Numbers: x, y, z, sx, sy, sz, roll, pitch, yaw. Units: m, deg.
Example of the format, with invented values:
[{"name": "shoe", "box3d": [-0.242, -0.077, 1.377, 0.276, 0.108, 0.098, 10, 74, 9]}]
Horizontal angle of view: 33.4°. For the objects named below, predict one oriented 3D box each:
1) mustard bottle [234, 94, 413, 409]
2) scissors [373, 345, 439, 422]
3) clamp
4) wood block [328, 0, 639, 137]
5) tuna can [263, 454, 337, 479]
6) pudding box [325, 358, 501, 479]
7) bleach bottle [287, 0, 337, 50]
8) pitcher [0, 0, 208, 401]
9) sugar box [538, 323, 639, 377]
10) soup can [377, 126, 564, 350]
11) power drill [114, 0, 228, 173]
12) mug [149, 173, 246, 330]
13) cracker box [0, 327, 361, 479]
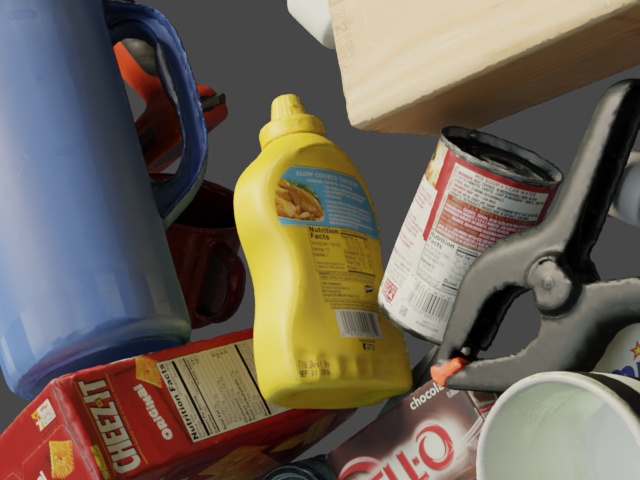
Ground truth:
[{"name": "mustard bottle", "box3d": [-0.004, 0.001, 0.629, 0.058, 0.096, 0.191, -31, 61, 43]}, {"name": "scissors", "box3d": [0.032, 0.153, 0.654, 0.202, 0.016, 0.096, -44, 61, 37]}, {"name": "clamp", "box3d": [0.123, 0.025, 0.487, 0.172, 0.039, 0.120, -54, 46, 27]}, {"name": "wood block", "box3d": [0.109, -0.124, 0.517, 0.207, 0.090, 0.090, -19, 77, 44]}, {"name": "tuna can", "box3d": [-0.003, 0.177, 0.652, 0.086, 0.033, 0.086, 2, 93, 45]}, {"name": "pudding box", "box3d": [0.066, 0.132, 0.590, 0.114, 0.039, 0.090, -42, 68, 32]}, {"name": "bleach bottle", "box3d": [-0.002, -0.220, 0.654, 0.103, 0.067, 0.251, -37, 67, 40]}, {"name": "pitcher", "box3d": [-0.153, -0.036, 0.643, 0.149, 0.144, 0.243, -32, 69, 28]}, {"name": "sugar box", "box3d": [0.160, 0.121, 0.499, 0.094, 0.048, 0.176, -15, 80, 45]}, {"name": "soup can", "box3d": [0.078, 0.000, 0.567, 0.069, 0.068, 0.102, 38, 117, 39]}, {"name": "power drill", "box3d": [-0.163, -0.135, 0.779, 0.185, 0.057, 0.187, -31, 92, 45]}, {"name": "mug", "box3d": [-0.091, 0.014, 0.730, 0.117, 0.093, 0.081, 33, 118, 37]}, {"name": "cracker box", "box3d": [-0.095, 0.126, 0.642, 0.164, 0.213, 0.072, -43, 69, 37]}]
